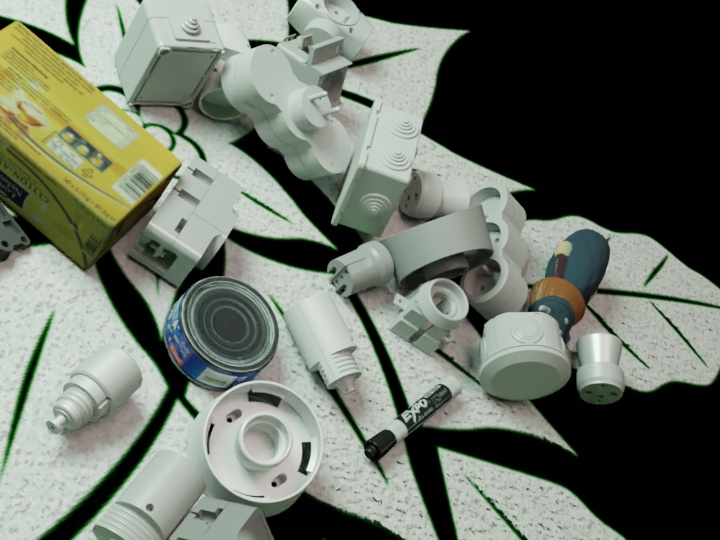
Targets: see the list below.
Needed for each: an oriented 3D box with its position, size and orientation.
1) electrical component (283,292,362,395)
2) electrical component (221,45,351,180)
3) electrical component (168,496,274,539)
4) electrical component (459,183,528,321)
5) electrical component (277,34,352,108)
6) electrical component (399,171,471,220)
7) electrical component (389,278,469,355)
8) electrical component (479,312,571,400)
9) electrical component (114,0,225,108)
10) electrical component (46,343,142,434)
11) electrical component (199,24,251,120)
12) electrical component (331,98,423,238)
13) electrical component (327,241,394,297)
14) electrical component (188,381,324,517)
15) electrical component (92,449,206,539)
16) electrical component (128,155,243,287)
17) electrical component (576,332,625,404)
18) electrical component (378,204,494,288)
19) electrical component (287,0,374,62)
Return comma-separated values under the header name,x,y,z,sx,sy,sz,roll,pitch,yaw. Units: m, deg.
name,x,y,z,sx,sy,sz,roll,pitch,yaw
electrical component,-0.026,0.063,0.872,0.043,0.043,0.081,-15,70,-40
electrical component,-0.050,-0.138,0.934,0.138,0.074,0.052,48,50,-33
electrical component,-0.098,0.201,0.710,0.089,0.056,0.050,-50,133,-43
electrical component,0.136,-0.010,1.027,0.074,0.052,0.138,41,41,-39
electrical component,-0.048,-0.183,1.004,0.064,0.081,0.042,37,42,23
electrical component,0.071,-0.069,1.025,0.055,0.045,0.045,9,57,-30
electrical component,0.063,0.038,0.941,0.066,0.055,0.048,33,48,-12
electrical component,0.145,0.077,0.956,0.080,0.080,0.051,19,47,-23
electrical component,-0.161,-0.189,0.910,0.062,0.096,0.061,-5,64,-36
electrical component,-0.187,0.085,0.749,0.040,0.040,0.078,45,47,-1
electrical component,-0.107,-0.174,0.973,0.079,0.043,0.077,13,55,-27
electrical component,0.017,-0.089,0.965,0.048,0.099,0.099,19,51,-6
electrical component,0.000,0.000,0.935,0.046,0.040,0.040,-22,75,-35
electrical component,-0.076,0.131,0.795,0.099,0.064,0.099,8,65,-18
electrical component,-0.144,0.164,0.724,0.043,0.043,0.081,42,47,-4
electrical component,-0.135,-0.037,0.859,0.056,0.050,0.089,34,48,-10
electrical component,0.229,0.094,1.025,0.045,0.045,0.055,23,51,-20
electrical component,0.069,-0.024,0.960,0.099,0.099,0.064,-7,72,-37
electrical component,-0.035,-0.235,1.062,0.077,0.044,0.079,34,48,-12
